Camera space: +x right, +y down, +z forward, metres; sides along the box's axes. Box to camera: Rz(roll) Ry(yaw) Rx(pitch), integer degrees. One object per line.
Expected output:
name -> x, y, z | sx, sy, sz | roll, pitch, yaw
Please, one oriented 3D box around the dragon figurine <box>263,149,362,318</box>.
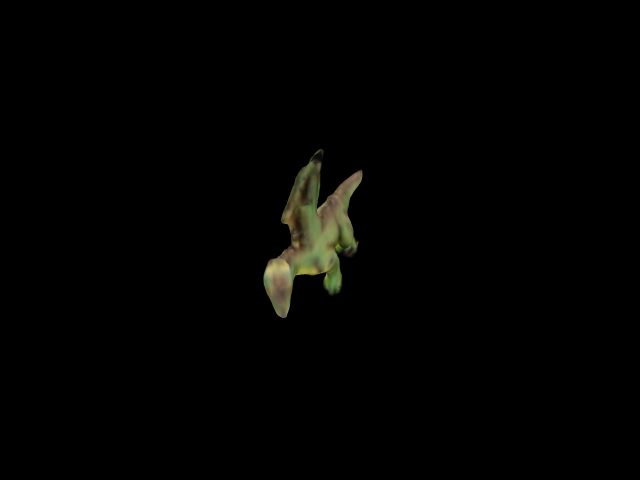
dragon figurine -> 0.003, -0.043, 0.850 | 0.122, 0.419, 0.237 | 15, -34, 11
